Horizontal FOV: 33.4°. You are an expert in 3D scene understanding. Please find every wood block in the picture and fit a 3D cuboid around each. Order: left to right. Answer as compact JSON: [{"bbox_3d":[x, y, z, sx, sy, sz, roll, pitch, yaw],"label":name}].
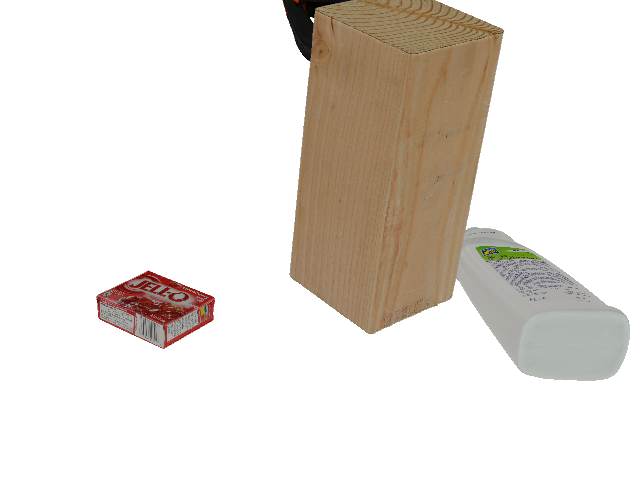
[{"bbox_3d":[0.047,-0.053,0.732,0.090,0.206,0.091,-20,40,-36],"label":"wood block"}]

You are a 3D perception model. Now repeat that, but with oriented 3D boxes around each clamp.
[{"bbox_3d":[0.045,-0.177,0.921,0.120,0.172,0.039,-40,-24,-20],"label":"clamp"}]

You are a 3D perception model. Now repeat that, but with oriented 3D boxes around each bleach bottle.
[{"bbox_3d":[0.189,0.044,1.002,0.102,0.068,0.251,3,20,-11],"label":"bleach bottle"}]

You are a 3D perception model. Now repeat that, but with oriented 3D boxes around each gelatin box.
[{"bbox_3d":[-0.159,0.064,1.027,0.089,0.030,0.073,20,29,30],"label":"gelatin box"}]
